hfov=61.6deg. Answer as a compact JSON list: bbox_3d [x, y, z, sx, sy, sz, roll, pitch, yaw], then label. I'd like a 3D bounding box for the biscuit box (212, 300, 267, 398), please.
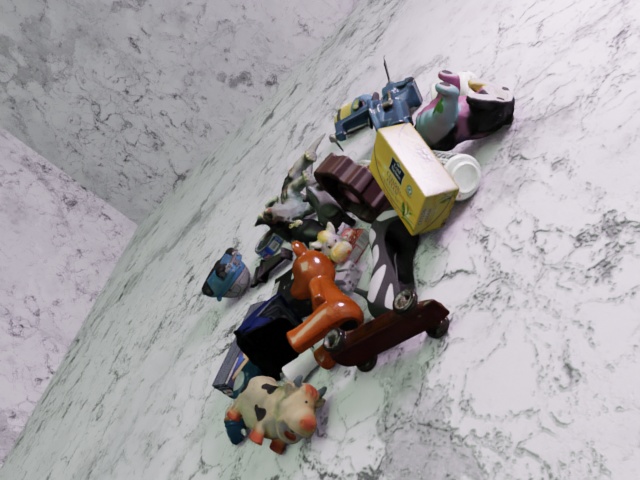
[{"bbox_3d":[-0.145,0.223,1.114,0.063,0.059,0.203,-24,35,49],"label":"biscuit box"}]

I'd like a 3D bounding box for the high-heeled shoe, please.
[{"bbox_3d":[0.143,0.020,0.886,0.145,0.086,0.248,11,66,58],"label":"high-heeled shoe"}]

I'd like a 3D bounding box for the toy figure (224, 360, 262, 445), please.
[{"bbox_3d":[-0.142,0.300,1.002,0.064,0.058,0.154,96,-169,-54],"label":"toy figure"}]

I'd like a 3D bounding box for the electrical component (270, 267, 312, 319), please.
[{"bbox_3d":[-0.044,0.107,1.111,0.134,0.058,0.115,-33,31,35],"label":"electrical component"}]

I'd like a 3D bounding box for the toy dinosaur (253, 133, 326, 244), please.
[{"bbox_3d":[-0.057,-0.132,1.434,0.192,0.131,0.405,-35,21,30],"label":"toy dinosaur"}]

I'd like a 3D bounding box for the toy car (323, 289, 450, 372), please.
[{"bbox_3d":[0.095,0.131,0.783,0.202,0.089,0.053,-36,31,32],"label":"toy car"}]

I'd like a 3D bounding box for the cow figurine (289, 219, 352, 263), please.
[{"bbox_3d":[-0.001,-0.005,1.071,0.068,0.098,0.167,-49,20,-13],"label":"cow figurine"}]

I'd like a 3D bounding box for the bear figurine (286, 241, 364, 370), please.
[{"bbox_3d":[-0.011,0.103,0.929,0.132,0.120,0.196,-45,45,3],"label":"bear figurine"}]

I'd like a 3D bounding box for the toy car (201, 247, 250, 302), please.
[{"bbox_3d":[-0.235,0.097,1.408,0.161,0.103,0.109,-43,20,42],"label":"toy car"}]

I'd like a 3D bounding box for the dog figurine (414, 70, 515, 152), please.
[{"bbox_3d":[0.241,-0.195,1.011,0.108,0.192,0.219,-74,0,-50],"label":"dog figurine"}]

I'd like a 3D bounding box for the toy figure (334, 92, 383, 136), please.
[{"bbox_3d":[0.107,-0.353,1.505,0.180,0.082,0.089,-8,45,54],"label":"toy figure"}]

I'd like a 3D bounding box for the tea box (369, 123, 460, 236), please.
[{"bbox_3d":[0.153,-0.104,0.902,0.098,0.068,0.170,97,153,-49],"label":"tea box"}]

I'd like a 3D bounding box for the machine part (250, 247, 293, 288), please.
[{"bbox_3d":[-0.123,0.064,1.343,0.139,0.039,0.084,-35,22,34],"label":"machine part"}]

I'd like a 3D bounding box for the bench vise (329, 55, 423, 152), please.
[{"bbox_3d":[0.131,-0.306,1.315,0.241,0.128,0.224,-21,52,18],"label":"bench vise"}]

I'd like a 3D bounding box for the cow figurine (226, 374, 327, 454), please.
[{"bbox_3d":[-0.065,0.271,0.871,0.195,0.085,0.127,5,66,60],"label":"cow figurine"}]

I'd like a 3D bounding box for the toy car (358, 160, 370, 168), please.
[{"bbox_3d":[0.121,-0.140,1.186,0.073,0.056,0.202,-54,23,-10],"label":"toy car"}]

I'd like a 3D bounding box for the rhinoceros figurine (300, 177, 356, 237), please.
[{"bbox_3d":[0.010,-0.075,1.223,0.073,0.112,0.190,-46,31,14],"label":"rhinoceros figurine"}]

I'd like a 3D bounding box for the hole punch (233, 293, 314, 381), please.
[{"bbox_3d":[-0.084,0.176,0.995,0.116,0.142,0.092,-30,29,11],"label":"hole punch"}]

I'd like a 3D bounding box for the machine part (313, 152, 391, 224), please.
[{"bbox_3d":[0.071,-0.102,1.083,0.056,0.179,0.179,-50,23,-9],"label":"machine part"}]
